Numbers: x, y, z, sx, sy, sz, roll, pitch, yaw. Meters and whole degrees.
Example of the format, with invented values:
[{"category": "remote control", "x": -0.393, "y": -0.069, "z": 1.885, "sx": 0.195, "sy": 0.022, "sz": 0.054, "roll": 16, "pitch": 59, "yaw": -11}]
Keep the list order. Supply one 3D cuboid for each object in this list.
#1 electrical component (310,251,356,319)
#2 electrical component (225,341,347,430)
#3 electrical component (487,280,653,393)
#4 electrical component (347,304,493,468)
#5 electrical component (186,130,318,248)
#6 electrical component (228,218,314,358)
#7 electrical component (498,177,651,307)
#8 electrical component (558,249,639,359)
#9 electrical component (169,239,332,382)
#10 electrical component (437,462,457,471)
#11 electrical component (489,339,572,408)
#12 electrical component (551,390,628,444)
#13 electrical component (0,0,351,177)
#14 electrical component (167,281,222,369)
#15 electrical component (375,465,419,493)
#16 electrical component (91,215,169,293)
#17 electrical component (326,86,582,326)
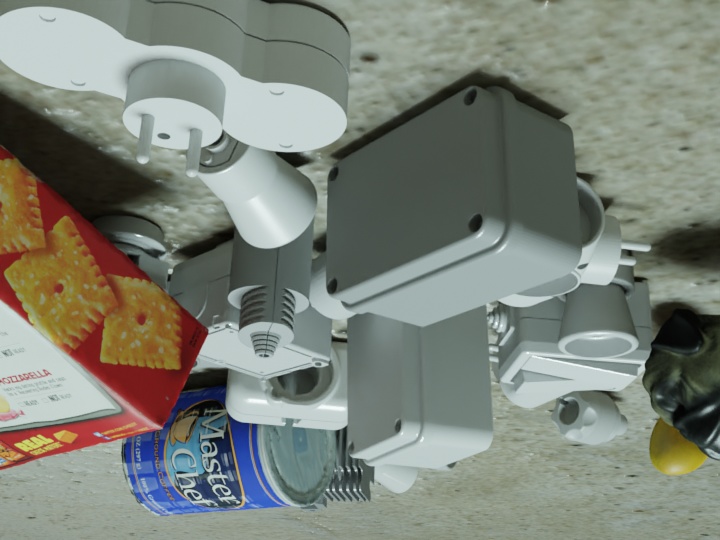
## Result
[{"category": "electrical component", "x": 0.000, "y": 0.000, "z": 0.604, "sx": 0.040, "sy": 0.040, "sz": 0.078, "roll": 15, "pitch": 153, "yaw": -26}, {"category": "electrical component", "x": -0.047, "y": 0.079, "z": 0.775, "sx": 0.095, "sy": 0.053, "sz": 0.059, "roll": 6, "pitch": 156, "yaw": -8}, {"category": "electrical component", "x": 0.124, "y": 0.041, "z": 0.661, "sx": 0.096, "sy": 0.061, "sz": 0.061, "roll": 5, "pitch": 157, "yaw": -5}, {"category": "electrical component", "x": 0.033, "y": 0.056, "z": 0.640, "sx": 0.057, "sy": 0.113, "sz": 0.078, "roll": 10, "pitch": 156, "yaw": -25}, {"category": "electrical component", "x": -0.053, "y": -0.044, "z": 0.508, "sx": 0.044, "sy": 0.044, "sz": 0.065, "roll": -7, "pitch": 150, "yaw": 21}, {"category": "electrical component", "x": -0.048, "y": 0.008, "z": 0.575, "sx": 0.043, "sy": 0.081, "sz": 0.043, "roll": 2, "pitch": 157, "yaw": 1}, {"category": "electrical component", "x": 0.110, "y": -0.012, "z": 0.560, "sx": 0.079, "sy": 0.044, "sz": 0.077, "roll": 6, "pitch": 156, "yaw": -8}, {"category": "electrical component", "x": 0.134, "y": 0.018, "z": 0.612, "sx": 0.045, "sy": 0.055, "sz": 0.045, "roll": 2, "pitch": 157, "yaw": 1}, {"category": "electrical component", "x": -0.060, "y": 0.025, "z": 0.641, "sx": 0.062, "sy": 0.061, "sz": 0.096, "roll": -19, "pitch": 149, "yaw": 40}, {"category": "electrical component", "x": 0.061, "y": 0.160, "z": 0.971, "sx": 0.046, "sy": 0.040, "sz": 0.040, "roll": -3, "pitch": 157, "yaw": 28}, {"category": "electrical component", "x": 0.116, "y": 0.061, "z": 0.728, "sx": 0.079, "sy": 0.043, "sz": 0.077, "roll": 12, "pitch": 155, "yaw": -21}, {"category": "electrical component", "x": 0.186, "y": 0.117, "z": 0.853, "sx": 0.062, "sy": 0.043, "sz": 0.043, "roll": 18, "pitch": 152, "yaw": -34}, {"category": "electrical component", "x": -0.069, "y": -0.070, "z": 0.406, "sx": 0.138, "sy": 0.073, "sz": 0.052, "roll": 14, "pitch": 154, "yaw": -25}, {"category": "electrical component", "x": -0.119, "y": 0.032, "z": 0.684, "sx": 0.077, "sy": 0.044, "sz": 0.079, "roll": 8, "pitch": 156, "yaw": -12}, {"category": "electrical component", "x": 0.019, "y": 0.184, "z": 1.028, "sx": 0.065, "sy": 0.044, "sz": 0.044, "roll": 27, "pitch": 147, "yaw": -36}, {"category": "electrical component", "x": -0.135, "y": 0.003, "z": 0.604, "sx": 0.066, "sy": 0.055, "sz": 0.048, "roll": 18, "pitch": 152, "yaw": -31}, {"category": "electrical component", "x": 0.039, "y": -0.026, "z": 0.493, "sx": 0.057, "sy": 0.078, "sz": 0.113, "roll": 17, "pitch": 153, "yaw": -36}]
